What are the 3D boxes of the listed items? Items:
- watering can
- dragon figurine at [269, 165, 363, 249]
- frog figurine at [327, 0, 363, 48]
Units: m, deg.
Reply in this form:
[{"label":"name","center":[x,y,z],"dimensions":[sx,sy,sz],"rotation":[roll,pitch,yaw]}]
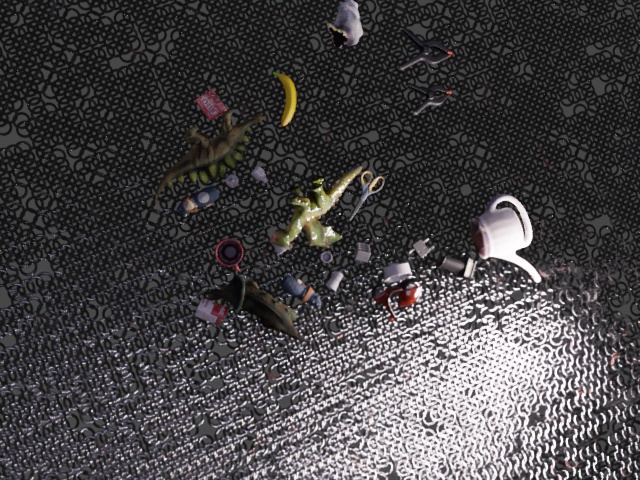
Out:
[{"label":"watering can","center":[0.670,0.010,1.866],"dimensions":[0.225,0.104,0.348],"rotation":[-16,90,-6]},{"label":"dragon figurine","center":[0.006,-0.091,1.809],"dimensions":[0.413,0.123,0.239],"rotation":[-23,109,-18]},{"label":"frog figurine","center":[0.108,-0.780,1.837],"dimensions":[0.135,0.123,0.161],"rotation":[44,73,-37]}]
